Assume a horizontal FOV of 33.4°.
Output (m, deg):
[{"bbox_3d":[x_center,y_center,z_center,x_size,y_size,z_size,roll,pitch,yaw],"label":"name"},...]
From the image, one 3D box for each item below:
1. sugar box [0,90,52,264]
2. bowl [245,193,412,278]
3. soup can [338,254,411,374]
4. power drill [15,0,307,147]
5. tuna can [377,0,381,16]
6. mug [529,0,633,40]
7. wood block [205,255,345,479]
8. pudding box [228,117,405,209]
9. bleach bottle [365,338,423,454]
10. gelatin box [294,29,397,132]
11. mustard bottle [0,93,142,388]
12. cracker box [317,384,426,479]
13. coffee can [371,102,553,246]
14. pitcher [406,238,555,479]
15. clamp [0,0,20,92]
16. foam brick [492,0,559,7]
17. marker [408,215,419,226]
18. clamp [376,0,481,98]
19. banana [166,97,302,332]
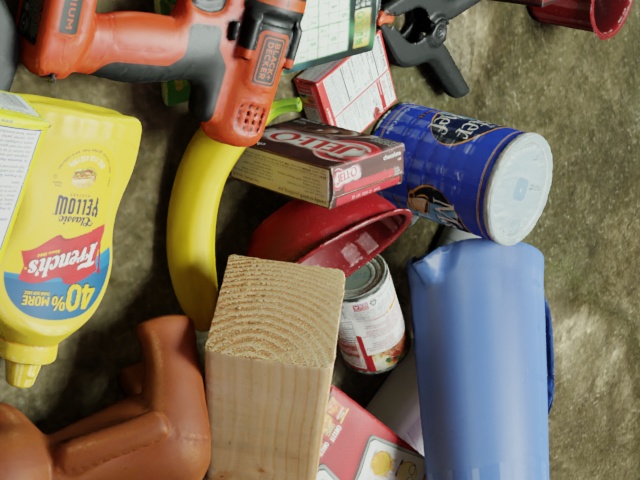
[{"bbox_3d":[-0.230,-0.004,0.616,0.093,0.048,0.176,7,116,-47],"label":"sugar box"},{"bbox_3d":[-0.006,0.001,0.878,0.162,0.055,0.162,-31,167,-8],"label":"bowl"},{"bbox_3d":[0.041,0.067,0.994,0.068,0.069,0.102,-46,136,-28],"label":"soup can"},{"bbox_3d":[-0.092,-0.159,0.689,0.187,0.057,0.184,7,107,-35],"label":"power drill"},{"bbox_3d":[0.012,-0.195,0.864,0.085,0.034,0.086,-26,125,-44],"label":"tuna can"},{"bbox_3d":[0.273,-0.273,1.110,0.093,0.082,0.117,-1,107,-51],"label":"mug"},{"bbox_3d":[-0.037,0.116,0.828,0.206,0.090,0.090,96,3,-48],"label":"wood block"},{"bbox_3d":[-0.004,-0.063,0.840,0.089,0.114,0.039,-21,118,-45],"label":"pudding box"},{"bbox_3d":[0.057,0.221,1.091,0.250,0.068,0.102,-47,133,-22],"label":"bleach bottle"},{"bbox_3d":[0.023,-0.129,0.913,0.089,0.030,0.073,-45,135,-29],"label":"gelatin box"},{"bbox_3d":[-0.180,0.005,0.701,0.096,0.058,0.192,3,105,-50],"label":"mustard bottle"},{"bbox_3d":[0.023,0.252,0.995,0.213,0.072,0.164,41,73,-26],"label":"cracker box"},{"bbox_3d":[0.125,-0.063,0.977,0.102,0.141,0.103,-25,124,-43],"label":"coffee can"},{"bbox_3d":[0.159,0.131,1.001,0.145,0.149,0.243,84,5,-69],"label":"pitcher"},{"bbox_3d":[-0.224,-0.138,0.596,0.164,0.036,0.210,-20,124,-45],"label":"clamp"},{"bbox_3d":[0.194,-0.258,1.025,0.052,0.078,0.051,-29,125,-42],"label":"foam brick"},{"bbox_3d":[0.119,-0.061,1.071,0.121,0.020,0.020,-48,138,-25],"label":"marker"},{"bbox_3d":[0.103,-0.203,0.969,0.171,0.039,0.120,10,97,-52],"label":"clamp"},{"bbox_3d":[-0.081,-0.027,0.803,0.198,0.070,0.037,-68,168,16],"label":"banana"}]
